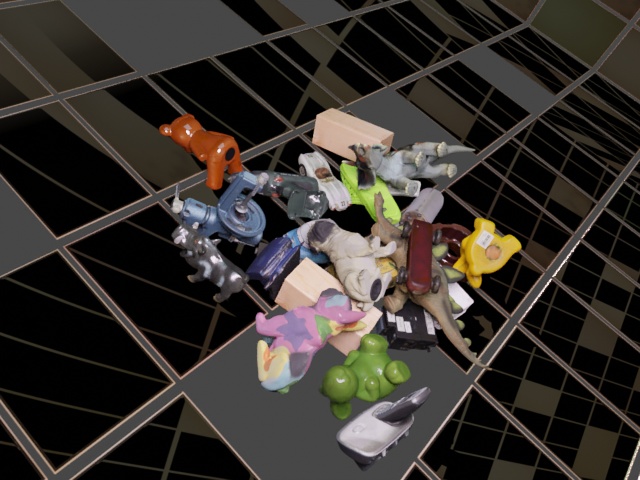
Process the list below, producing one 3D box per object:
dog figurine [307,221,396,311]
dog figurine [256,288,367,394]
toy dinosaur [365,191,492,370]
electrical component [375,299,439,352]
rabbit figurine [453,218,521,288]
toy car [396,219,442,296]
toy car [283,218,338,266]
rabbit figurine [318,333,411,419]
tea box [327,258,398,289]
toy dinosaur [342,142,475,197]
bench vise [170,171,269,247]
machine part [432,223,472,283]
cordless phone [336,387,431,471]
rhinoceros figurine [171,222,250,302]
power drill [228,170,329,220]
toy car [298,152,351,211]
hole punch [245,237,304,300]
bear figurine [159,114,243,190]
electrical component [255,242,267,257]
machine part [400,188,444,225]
[{"bbox_3d":[0.049,0.051,1.161,0.191,0.121,0.172,10,77,35],"label":"dog figurine"},{"bbox_3d":[-0.013,0.192,1.048,0.219,0.108,0.191,-9,60,3],"label":"dog figurine"},{"bbox_3d":[0.235,0.091,1.222,0.198,0.105,0.471,-10,68,-33],"label":"toy dinosaur"},{"bbox_3d":[0.194,0.191,1.230,0.134,0.058,0.115,11,47,-14],"label":"electrical component"},{"bbox_3d":[0.396,0.035,1.326,0.122,0.162,0.173,24,5,-4],"label":"rabbit figurine"},{"bbox_3d":[0.212,0.035,1.147,0.089,0.053,0.202,11,46,1],"label":"toy car"},{"bbox_3d":[-0.003,-0.004,1.281,0.161,0.103,0.109,1,51,-25],"label":"toy car"},{"bbox_3d":[0.060,0.268,1.044,0.170,0.159,0.121,1,48,-47],"label":"rabbit figurine"},{"bbox_3d":[0.116,0.074,1.288,0.169,0.068,0.098,-16,61,-31],"label":"tea box"},{"bbox_3d":[0.232,-0.207,1.435,0.192,0.131,0.405,21,26,41],"label":"toy dinosaur"},{"bbox_3d":[-0.201,-0.076,1.178,0.223,0.240,0.129,30,41,-19],"label":"bench vise"},{"bbox_3d":[0.349,0.035,1.429,0.179,0.056,0.179,11,50,-14],"label":"machine part"},{"bbox_3d":[0.126,0.339,0.990,0.146,0.184,0.089,-24,69,-36],"label":"cordless phone"},{"bbox_3d":[-0.237,0.044,1.135,0.190,0.112,0.073,42,50,4],"label":"rhinoceros figurine"},{"bbox_3d":[-0.089,-0.115,1.317,0.232,0.085,0.207,1,16,-30],"label":"power drill"},{"bbox_3d":[0.011,-0.158,1.447,0.073,0.056,0.202,-17,60,-33],"label":"toy car"},{"bbox_3d":[-0.104,0.052,1.170,0.092,0.115,0.142,36,63,10],"label":"hole punch"},{"bbox_3d":[-0.301,-0.230,1.356,0.196,0.131,0.120,24,43,22],"label":"bear figurine"},{"bbox_3d":[-0.121,0.032,1.252,0.063,0.021,0.094,15,54,-10],"label":"electrical component"},{"bbox_3d":[0.279,-0.078,1.462,0.079,0.079,0.243,34,37,7],"label":"machine part"}]
